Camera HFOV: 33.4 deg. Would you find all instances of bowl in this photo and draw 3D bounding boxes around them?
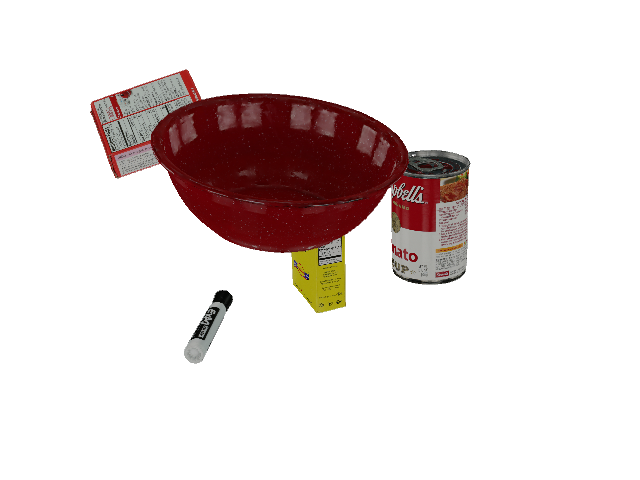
[{"bbox_3d":[-0.027,-0.038,0.678,0.162,0.055,0.162,4,29,-3],"label":"bowl"}]

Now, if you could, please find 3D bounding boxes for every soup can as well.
[{"bbox_3d":[0.096,-0.021,0.934,0.068,0.102,0.068,-2,23,0],"label":"soup can"}]

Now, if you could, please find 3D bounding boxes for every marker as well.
[{"bbox_3d":[-0.105,0.079,1.018,0.020,0.020,0.121,0,23,10],"label":"marker"}]

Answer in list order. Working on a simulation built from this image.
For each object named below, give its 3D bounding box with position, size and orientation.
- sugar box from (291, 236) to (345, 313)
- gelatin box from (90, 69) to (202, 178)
[{"bbox_3d":[-0.005,-0.012,1.283,0.048,0.176,0.093,-13,25,-18],"label":"sugar box"},{"bbox_3d":[-0.137,-0.096,0.874,0.089,0.073,0.030,-21,-41,-8],"label":"gelatin box"}]
